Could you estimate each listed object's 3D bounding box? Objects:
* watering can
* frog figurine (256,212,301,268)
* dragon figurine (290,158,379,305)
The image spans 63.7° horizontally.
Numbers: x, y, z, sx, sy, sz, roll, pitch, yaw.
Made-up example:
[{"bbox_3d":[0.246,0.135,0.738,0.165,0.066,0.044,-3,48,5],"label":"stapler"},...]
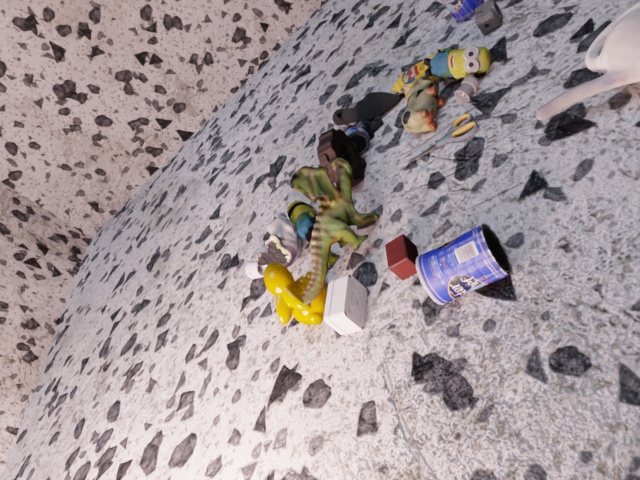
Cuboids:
[{"bbox_3d":[0.586,-0.337,0.959,0.102,0.347,0.227,42,1,-30],"label":"watering can"},{"bbox_3d":[-0.104,0.001,1.477,0.123,0.134,0.163,14,34,7],"label":"frog figurine"},{"bbox_3d":[0.004,-0.062,1.240,0.121,0.240,0.419,-24,20,42],"label":"dragon figurine"}]
